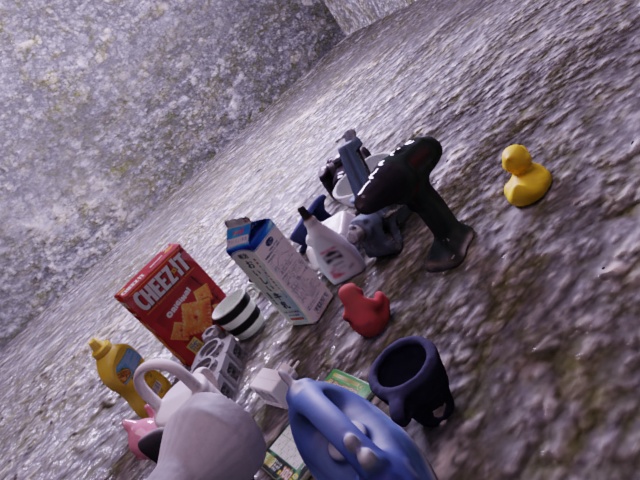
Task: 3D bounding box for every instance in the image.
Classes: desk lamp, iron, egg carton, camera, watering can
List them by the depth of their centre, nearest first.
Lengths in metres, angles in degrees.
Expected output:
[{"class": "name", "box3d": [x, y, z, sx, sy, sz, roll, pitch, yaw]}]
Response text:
[{"class": "desk lamp", "box3d": [-0.115, 0.306, 0.625, 0.117, 0.214, 0.203, -24, 26, 30]}, {"class": "iron", "box3d": [0.036, 0.230, 0.643, 0.119, 0.142, 0.257, -44, 23, -14]}, {"class": "watering can", "box3d": [-0.204, 0.258, 0.874, 0.101, 0.194, 0.172, -36, 23, 4]}, {"class": "egg carton", "box3d": [0.030, 0.004, 1.180, 0.107, 0.069, 0.150, -29, 24, 20]}, {"class": "camera", "box3d": [0.056, -0.164, 1.423, 0.143, 0.101, 0.137, -24, 26, 29]}]

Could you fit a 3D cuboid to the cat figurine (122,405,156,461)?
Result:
[{"class": "cat figurine", "box3d": [-0.278, 0.324, 0.957, 0.067, 0.118, 0.127, -37, 23, 3]}]

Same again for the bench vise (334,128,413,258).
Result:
[{"class": "bench vise", "box3d": [0.097, -0.091, 1.066, 0.121, 0.220, 0.207, -26, 25, 26]}]

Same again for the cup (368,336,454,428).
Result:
[{"class": "cup", "box3d": [0.116, 0.185, 0.673, 0.091, 0.095, 0.118, -24, 26, 29]}]

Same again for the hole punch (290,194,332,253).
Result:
[{"class": "hole punch", "box3d": [-0.021, -0.039, 1.308, 0.100, 0.091, 0.109, -13, 33, 45]}]

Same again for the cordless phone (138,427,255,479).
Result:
[{"class": "cordless phone", "box3d": [-0.187, 0.317, 0.748, 0.147, 0.185, 0.094, -33, 23, 12]}]

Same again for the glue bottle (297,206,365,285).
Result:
[{"class": "glue bottle", "box3d": [0.010, 0.004, 1.074, 0.078, 0.173, 0.037, -31, 24, 16]}]

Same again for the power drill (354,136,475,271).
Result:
[{"class": "power drill", "box3d": [0.159, -0.055, 0.920, 0.075, 0.209, 0.230, -15, 32, 43]}]

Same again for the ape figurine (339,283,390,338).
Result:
[{"class": "ape figurine", "box3d": [0.064, 0.105, 0.907, 0.077, 0.092, 0.076, -24, 26, 29]}]

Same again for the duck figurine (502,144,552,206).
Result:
[{"class": "duck figurine", "box3d": [0.329, -0.114, 0.942, 0.077, 0.086, 0.105, -17, 30, 40]}]

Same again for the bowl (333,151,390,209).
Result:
[{"class": "bowl", "box3d": [0.116, -0.121, 1.285, 0.167, 0.075, 0.167, -31, 23, 15]}]
